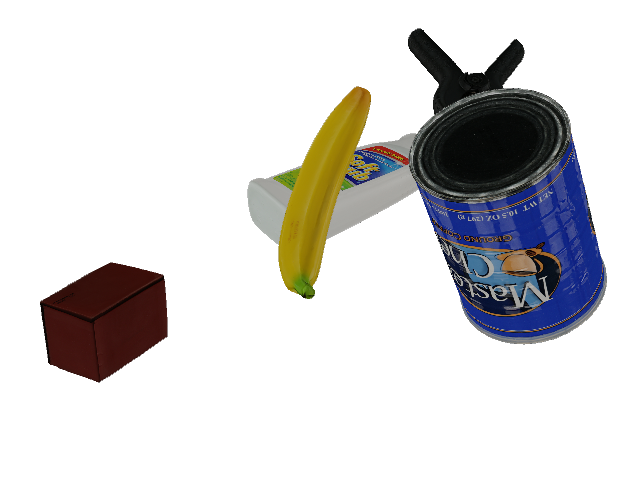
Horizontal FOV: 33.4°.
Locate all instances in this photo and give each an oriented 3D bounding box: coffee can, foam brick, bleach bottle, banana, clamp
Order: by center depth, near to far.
[{"bbox_3d":[0.126,-0.014,0.705,0.103,0.102,0.140,0,-43,27],"label":"coffee can"},{"bbox_3d":[-0.155,0.057,0.773,0.053,0.051,0.078,13,29,30],"label":"foam brick"},{"bbox_3d":[0.001,-0.033,0.878,0.037,0.197,0.070,29,-28,-30],"label":"banana"},{"bbox_3d":[0.140,-0.152,1.058,0.120,0.171,0.039,8,-44,5],"label":"clamp"},{"bbox_3d":[0.045,-0.071,1.247,0.250,0.068,0.103,-26,44,-27],"label":"bleach bottle"}]
